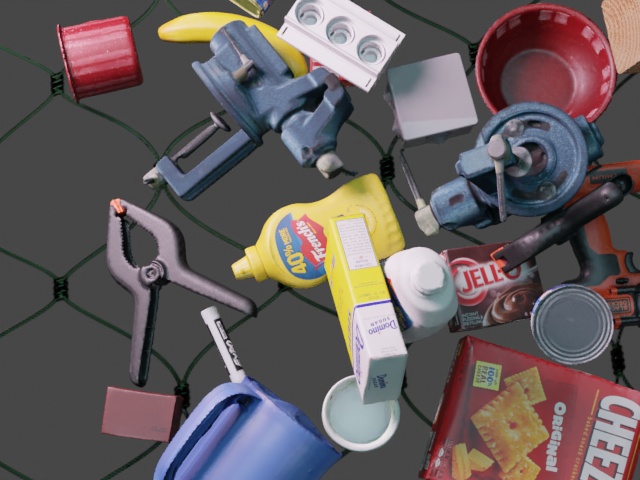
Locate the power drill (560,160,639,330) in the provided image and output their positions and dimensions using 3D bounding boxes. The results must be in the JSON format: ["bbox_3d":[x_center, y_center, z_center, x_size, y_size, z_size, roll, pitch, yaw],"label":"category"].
[{"bbox_3d":[0.344,0.007,1.200,0.184,0.057,0.187,-5,80,0],"label":"power drill"}]

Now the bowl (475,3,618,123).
[{"bbox_3d":[0.258,-0.189,1.238,0.162,0.055,0.162,0,80,1],"label":"bowl"}]

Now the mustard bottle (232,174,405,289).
[{"bbox_3d":[-0.008,0.001,1.205,0.191,0.058,0.096,-22,91,-3],"label":"mustard bottle"}]

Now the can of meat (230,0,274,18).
[{"bbox_3d":[-0.085,-0.326,1.267,0.102,0.057,0.084,35,84,7],"label":"can of meat"}]

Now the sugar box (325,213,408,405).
[{"bbox_3d":[0.044,0.070,1.099,0.048,0.093,0.176,-7,53,-8],"label":"sugar box"}]

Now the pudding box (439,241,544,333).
[{"bbox_3d":[0.190,0.051,1.189,0.113,0.039,0.090,-7,79,-22],"label":"pudding box"}]

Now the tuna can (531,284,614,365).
[{"bbox_3d":[0.271,0.090,1.153,0.086,0.033,0.086,0,92,7],"label":"tuna can"}]

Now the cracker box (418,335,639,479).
[{"bbox_3d":[0.233,0.214,1.158,0.213,0.072,0.164,18,81,3],"label":"cracker box"}]

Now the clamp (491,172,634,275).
[{"bbox_3d":[0.256,-0.017,1.127,0.172,0.120,0.039,-37,79,14],"label":"clamp"}]

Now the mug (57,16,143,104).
[{"bbox_3d":[-0.255,-0.219,1.241,0.081,0.093,0.117,-13,44,-7],"label":"mug"}]

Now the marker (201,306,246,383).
[{"bbox_3d":[-0.102,0.133,1.203,0.020,0.020,0.121,-24,81,-4],"label":"marker"}]

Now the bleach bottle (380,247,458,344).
[{"bbox_3d":[0.097,0.048,1.098,0.068,0.251,0.102,-24,80,-4],"label":"bleach bottle"}]

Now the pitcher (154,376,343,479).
[{"bbox_3d":[-0.106,0.268,1.120,0.149,0.145,0.243,39,85,4],"label":"pitcher"}]

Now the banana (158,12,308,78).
[{"bbox_3d":[-0.091,-0.230,1.259,0.198,0.037,0.069,26,80,5],"label":"banana"}]

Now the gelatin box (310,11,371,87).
[{"bbox_3d":[0.024,-0.225,1.261,0.073,0.030,0.089,0,80,-1],"label":"gelatin box"}]

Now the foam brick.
[{"bbox_3d":[-0.195,0.193,1.177,0.078,0.051,0.053,8,81,2],"label":"foam brick"}]

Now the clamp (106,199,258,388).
[{"bbox_3d":[-0.189,0.050,1.205,0.164,0.036,0.210,-38,75,4],"label":"clamp"}]

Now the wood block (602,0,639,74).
[{"bbox_3d":[0.437,-0.250,1.202,0.205,0.091,0.090,-7,80,-18],"label":"wood block"}]
